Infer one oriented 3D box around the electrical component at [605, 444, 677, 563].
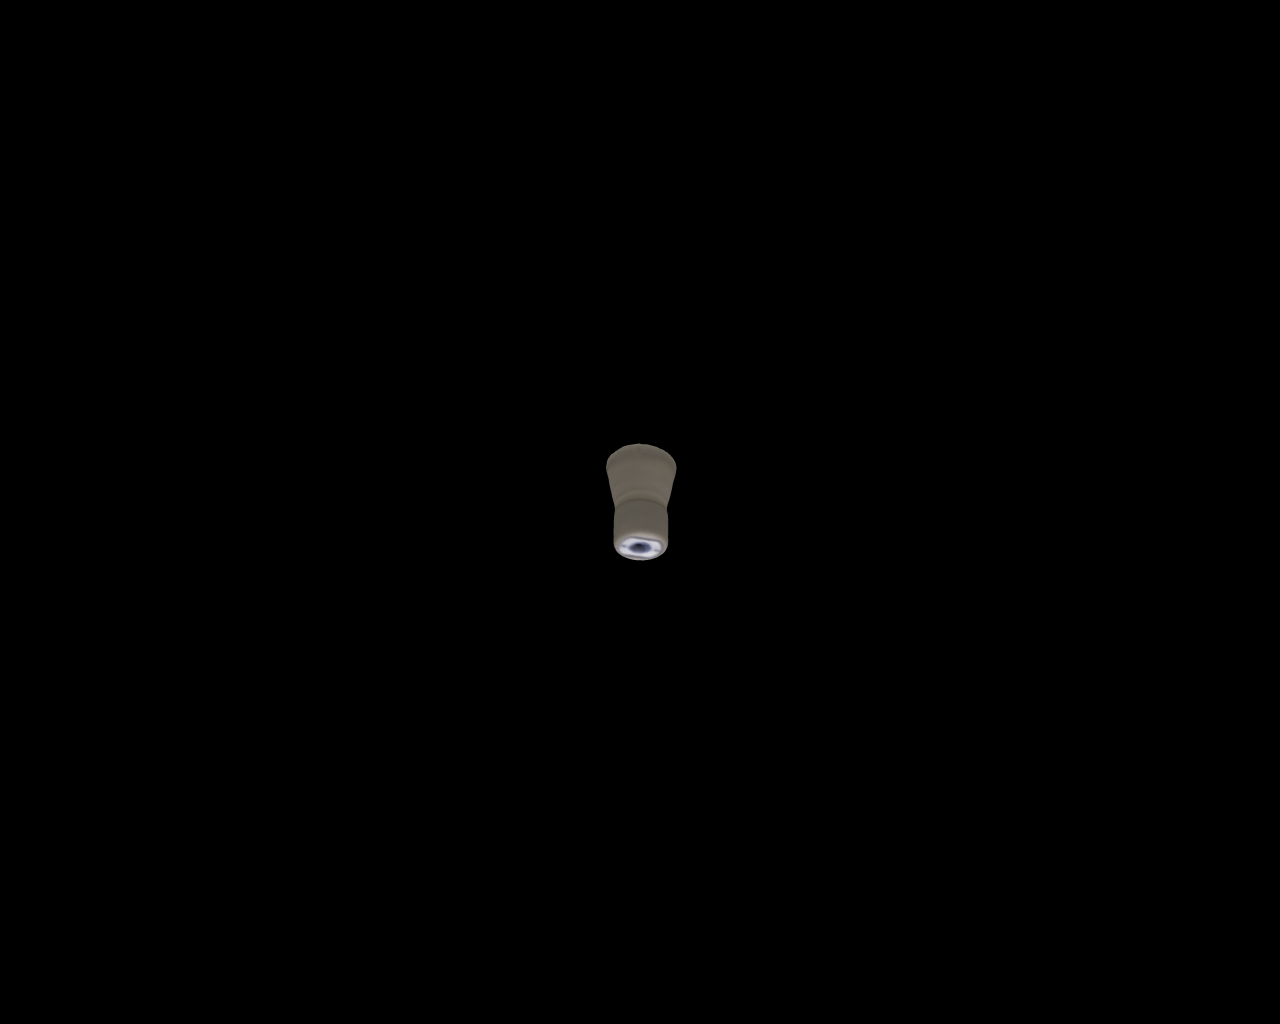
[{"bbox_3d":[0.001,-0.003,0.650,0.044,0.065,0.044,0,-35,0],"label":"electrical component"}]
